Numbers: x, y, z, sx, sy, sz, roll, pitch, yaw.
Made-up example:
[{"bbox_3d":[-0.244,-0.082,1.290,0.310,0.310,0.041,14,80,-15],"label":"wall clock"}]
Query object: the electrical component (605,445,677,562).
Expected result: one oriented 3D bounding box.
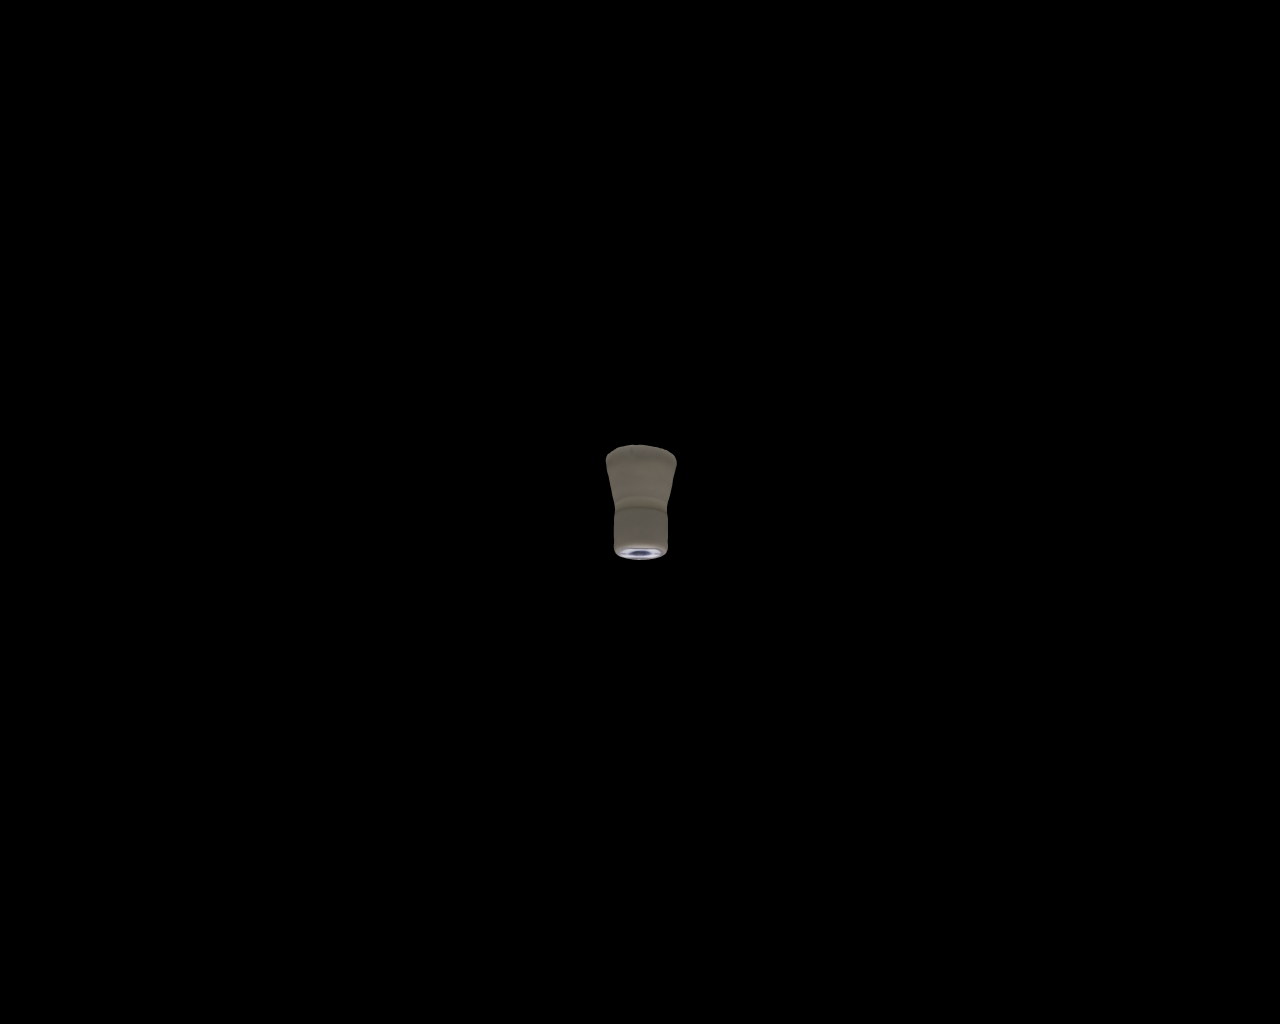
[{"bbox_3d":[0.001,-0.003,0.650,0.044,0.065,0.044,0,-19,0],"label":"electrical component"}]
